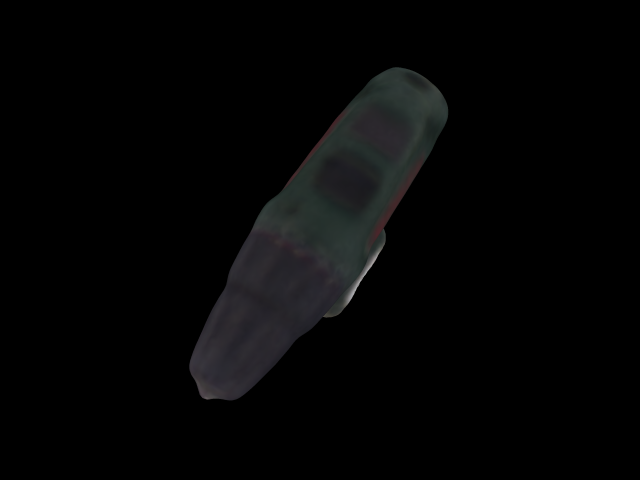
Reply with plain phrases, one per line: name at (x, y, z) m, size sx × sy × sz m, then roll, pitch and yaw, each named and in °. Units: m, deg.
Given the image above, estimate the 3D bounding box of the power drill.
power drill at (0.004, 0.001, 0.400) m, size 0.075 × 0.208 × 0.230 m, roll 31°, pitch 83°, yaw 5°
